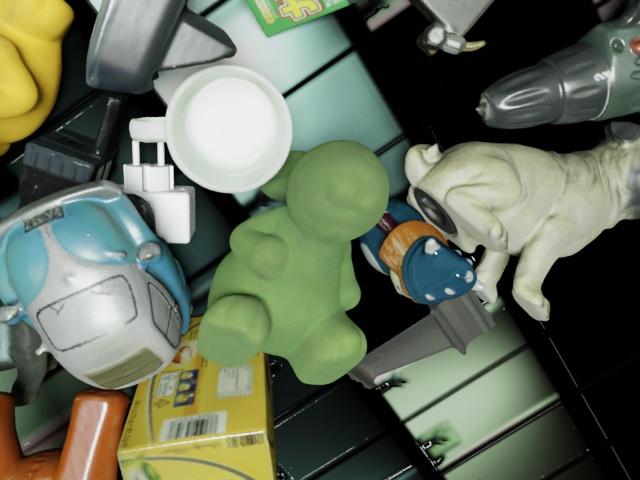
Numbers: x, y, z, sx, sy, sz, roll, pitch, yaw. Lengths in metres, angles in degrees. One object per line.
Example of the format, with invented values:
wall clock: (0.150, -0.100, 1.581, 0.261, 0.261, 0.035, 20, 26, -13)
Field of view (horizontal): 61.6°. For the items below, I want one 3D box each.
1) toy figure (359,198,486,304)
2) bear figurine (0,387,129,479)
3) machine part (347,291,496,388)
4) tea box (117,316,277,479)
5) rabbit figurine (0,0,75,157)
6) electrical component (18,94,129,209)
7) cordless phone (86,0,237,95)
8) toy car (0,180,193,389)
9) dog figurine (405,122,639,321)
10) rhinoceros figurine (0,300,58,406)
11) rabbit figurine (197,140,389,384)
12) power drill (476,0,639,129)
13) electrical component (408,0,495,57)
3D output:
toy figure: (0.069, 0.010, 0.405, 0.064, 0.155, 0.057, 13, 106, -14)
bear figurine: (-0.188, 0.177, 0.436, 0.120, 0.196, 0.132, -2, 83, 1)
machine part: (0.086, 0.089, 0.482, 0.139, 0.039, 0.084, -29, 134, 11)
tea box: (-0.086, 0.124, 0.417, 0.098, 0.170, 0.068, -6, 109, -3)
rabbit figurine: (-0.241, -0.096, 0.325, 0.122, 0.173, 0.162, 17, 101, -16)
electrical component: (-0.183, -0.055, 0.396, 0.048, 0.075, 0.119, 19, 110, -12)
cordless phone: (-0.123, -0.187, 0.320, 0.089, 0.147, 0.184, -20, 113, -8)
toy car: (-0.145, 0.048, 0.366, 0.109, 0.103, 0.161, -22, 139, -6)
dog figurine: (0.182, -0.055, 0.440, 0.190, 0.121, 0.172, -43, 112, -7)
rhinoceros figurine: (-0.300, 0.073, 0.425, 0.190, 0.073, 0.112, 5, 109, -9)
rabbit figurine: (-0.001, -0.001, 0.395, 0.121, 0.159, 0.170, 22, 123, -15)
power drill: (0.235, -0.180, 0.378, 0.232, 0.086, 0.207, -8, 126, -9)
electrical component: (0.108, -0.188, 0.402, 0.102, 0.045, 0.078, -44, 109, 8)
